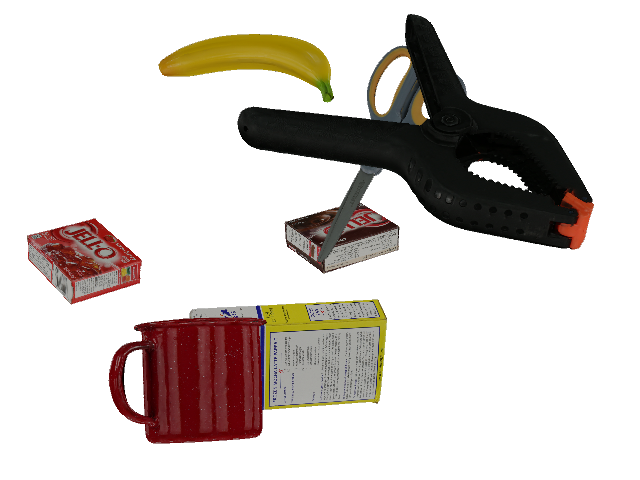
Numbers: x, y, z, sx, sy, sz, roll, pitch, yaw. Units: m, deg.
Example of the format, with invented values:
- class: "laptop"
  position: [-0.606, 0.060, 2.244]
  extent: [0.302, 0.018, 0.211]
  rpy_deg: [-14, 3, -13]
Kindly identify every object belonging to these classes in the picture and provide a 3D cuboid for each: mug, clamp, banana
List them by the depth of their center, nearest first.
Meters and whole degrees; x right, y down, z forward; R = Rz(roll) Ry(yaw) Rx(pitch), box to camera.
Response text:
- class: "clamp"
  position: [0.064, -0.056, 0.635]
  extent: [0.164, 0.036, 0.210]
  rpy_deg: [-29, 53, -25]
- class: "mug"
  position: [-0.091, 0.098, 0.737]
  extent: [0.117, 0.081, 0.093]
  rpy_deg: [4, -11, -41]
- class: "banana"
  position: [-0.069, -0.187, 1.104]
  extent: [0.198, 0.037, 0.069]
  rpy_deg: [10, 44, 20]

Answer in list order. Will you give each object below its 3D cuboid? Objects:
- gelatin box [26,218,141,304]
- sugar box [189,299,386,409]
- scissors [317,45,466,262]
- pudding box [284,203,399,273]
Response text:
- class: "gelatin box"
  position: [-0.221, 0.017, 0.995]
  extent: [0.073, 0.030, 0.089]
  rpy_deg: [-17, 40, -36]
- class: "sugar box"
  position: [-0.031, 0.105, 0.973]
  extent: [0.176, 0.093, 0.048]
  rpy_deg: [-1, 25, -7]
- class: "scissors"
  position: [0.064, -0.070, 0.911]
  extent: [0.096, 0.201, 0.016]
  rpy_deg: [10, -11, 21]
- class: "pudding box"
  position: [0.026, -0.005, 1.302]
  extent: [0.113, 0.039, 0.090]
  rpy_deg: [-19, 30, -27]
